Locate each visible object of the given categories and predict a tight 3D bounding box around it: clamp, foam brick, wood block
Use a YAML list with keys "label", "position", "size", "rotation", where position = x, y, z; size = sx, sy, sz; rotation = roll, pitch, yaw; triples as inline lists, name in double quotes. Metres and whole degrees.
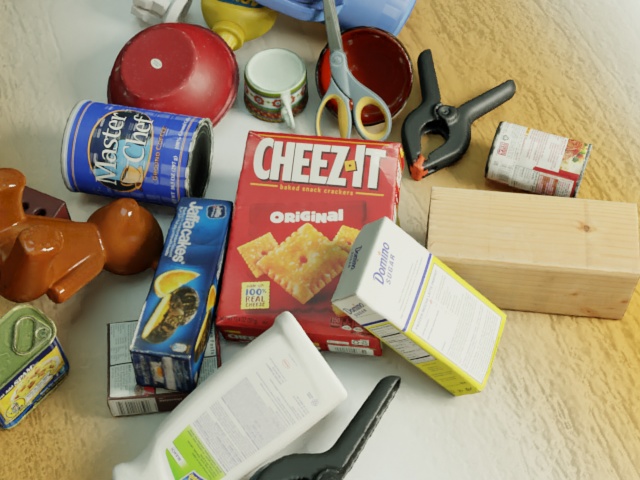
- label: "clamp"
  position: [0.135, -0.146, 1.220]
  size: [0.120, 0.039, 0.171]
  rotation: [28, 63, 21]
- label: "clamp"
  position: [0.013, 0.213, 0.951]
  size: [0.210, 0.036, 0.164]
  rotation: [-15, 53, -4]
- label: "foam brick"
  position: [-0.313, -0.022, 1.144]
  size: [0.078, 0.051, 0.053]
  rotation: [20, 59, 14]
- label: "wood block"
  position: [0.211, 0.013, 1.087]
  size: [0.206, 0.090, 0.090]
  rotation: [5, 56, 5]

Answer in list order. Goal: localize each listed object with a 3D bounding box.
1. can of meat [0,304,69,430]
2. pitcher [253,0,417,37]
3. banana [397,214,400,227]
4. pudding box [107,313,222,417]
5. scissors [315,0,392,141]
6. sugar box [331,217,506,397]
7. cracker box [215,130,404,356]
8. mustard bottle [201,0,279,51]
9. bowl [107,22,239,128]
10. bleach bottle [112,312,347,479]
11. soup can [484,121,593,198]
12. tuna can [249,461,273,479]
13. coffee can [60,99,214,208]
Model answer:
- label: "can of meat"
  position: [-0.295, 0.125, 1.030]
  size: [0.057, 0.084, 0.102]
  rotation: [35, 65, 22]
- label: "pitcher"
  position: [-0.008, -0.316, 1.243]
  size: [0.242, 0.145, 0.149]
  rotation: [25, 91, -10]
- label: "banana"
  position: [0.033, -0.048, 1.160]
  size: [0.069, 0.037, 0.198]
  rotation: [-26, 60, -16]
- label: "pudding box"
  position: [-0.153, 0.122, 1.056]
  size: [0.113, 0.039, 0.090]
  rotation: [-4, 54, -5]
- label: "scissors"
  position: [0.038, -0.191, 1.185]
  size: [0.096, 0.016, 0.202]
  rotation: [8, 102, 9]
- label: "sugar box"
  position: [0.097, 0.066, 1.023]
  size: [0.176, 0.048, 0.093]
  rotation: [37, 56, -22]
- label: "cracker box"
  position: [-0.007, 0.001, 1.084]
  size: [0.164, 0.072, 0.213]
  rotation: [5, 71, 7]
- label: "mustard bottle"
  position: [-0.094, -0.301, 1.314]
  size: [0.096, 0.058, 0.191]
  rotation: [14, 59, 4]
- label: "bowl"
  position: [-0.177, -0.191, 1.223]
  size: [0.162, 0.055, 0.162]
  rotation: [-4, 70, 10]
- label: "bleach bottle"
  position: [-0.102, 0.178, 0.979]
  size: [0.251, 0.068, 0.102]
  rotation: [-35, 90, -4]
- label: "soup can"
  position: [0.237, -0.085, 1.161]
  size: [0.102, 0.068, 0.068]
  rotation: [17, 59, 12]
- label: "tuna can"
  position: [-0.028, 0.246, 0.975]
  size: [0.086, 0.034, 0.086]
  rotation: [-1, 57, 1]
- label: "coffee can"
  position: [-0.196, -0.092, 1.156]
  size: [0.140, 0.103, 0.102]
  rotation: [9, 58, 7]
